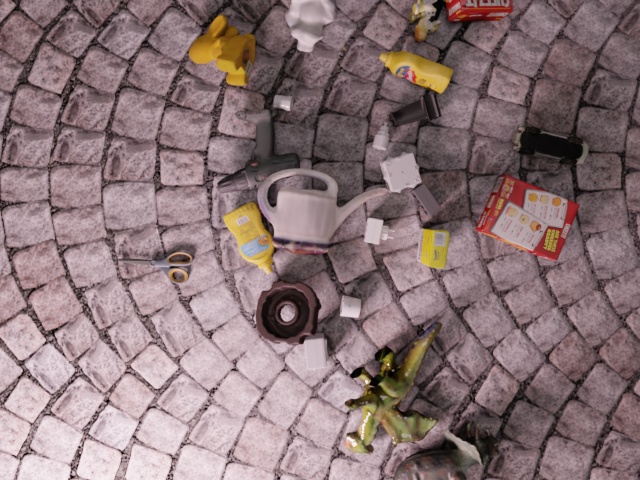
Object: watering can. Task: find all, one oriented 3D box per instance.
[{"bbox_3d":[0.004,-0.068,1.359,0.347,0.104,0.224,7,93,-11],"label":"watering can"}]

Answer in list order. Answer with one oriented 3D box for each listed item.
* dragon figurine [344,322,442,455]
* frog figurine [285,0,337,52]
[{"bbox_3d":[0.216,0.421,1.366,0.409,0.123,0.241,-36,102,4],"label":"dragon figurine"},{"bbox_3d":[-0.023,-0.590,1.375,0.137,0.125,0.156,-11,127,-8],"label":"frog figurine"}]
